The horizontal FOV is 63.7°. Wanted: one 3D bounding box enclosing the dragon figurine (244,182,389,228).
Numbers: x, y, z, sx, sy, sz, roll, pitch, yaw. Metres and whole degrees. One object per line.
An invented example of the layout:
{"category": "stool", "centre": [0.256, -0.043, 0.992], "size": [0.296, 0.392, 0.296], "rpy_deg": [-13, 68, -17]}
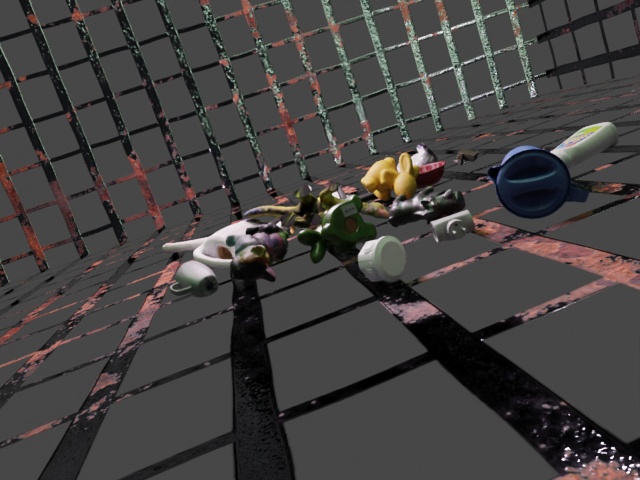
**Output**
{"category": "dragon figurine", "centre": [0.005, -0.075, 1.489], "size": [0.409, 0.123, 0.241], "rpy_deg": [-2, -10, 34]}

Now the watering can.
{"category": "watering can", "centre": [-0.280, 0.011, 1.494], "size": [0.348, 0.102, 0.227], "rpy_deg": [10, 28, 37]}

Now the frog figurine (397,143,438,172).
{"category": "frog figurine", "centre": [0.358, -0.268, 1.916], "size": [0.159, 0.122, 0.139], "rpy_deg": [-54, 20, 4]}
